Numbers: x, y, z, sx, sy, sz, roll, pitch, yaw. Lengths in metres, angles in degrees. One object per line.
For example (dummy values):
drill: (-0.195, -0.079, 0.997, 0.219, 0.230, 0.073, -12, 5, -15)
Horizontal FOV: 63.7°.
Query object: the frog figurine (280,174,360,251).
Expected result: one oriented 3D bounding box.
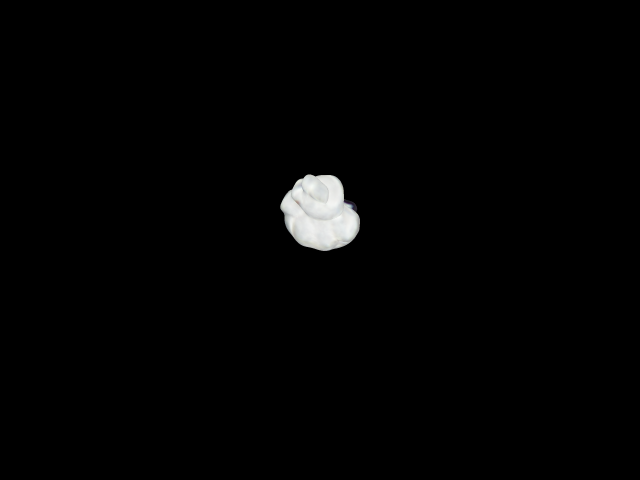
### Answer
frog figurine: (0.003, -0.043, 0.850, 0.137, 0.123, 0.159, 32, -2, 1)
